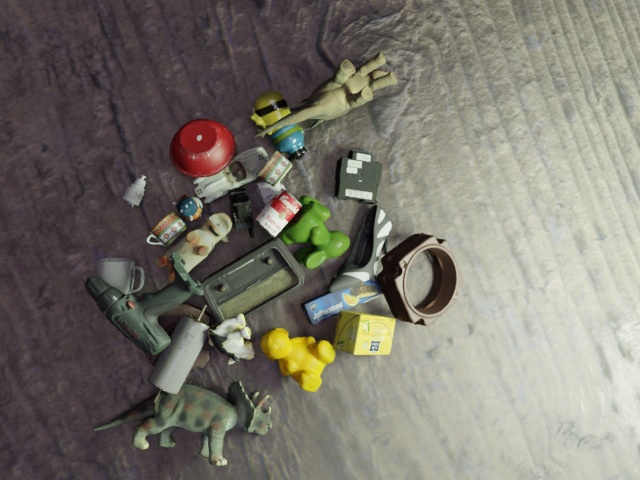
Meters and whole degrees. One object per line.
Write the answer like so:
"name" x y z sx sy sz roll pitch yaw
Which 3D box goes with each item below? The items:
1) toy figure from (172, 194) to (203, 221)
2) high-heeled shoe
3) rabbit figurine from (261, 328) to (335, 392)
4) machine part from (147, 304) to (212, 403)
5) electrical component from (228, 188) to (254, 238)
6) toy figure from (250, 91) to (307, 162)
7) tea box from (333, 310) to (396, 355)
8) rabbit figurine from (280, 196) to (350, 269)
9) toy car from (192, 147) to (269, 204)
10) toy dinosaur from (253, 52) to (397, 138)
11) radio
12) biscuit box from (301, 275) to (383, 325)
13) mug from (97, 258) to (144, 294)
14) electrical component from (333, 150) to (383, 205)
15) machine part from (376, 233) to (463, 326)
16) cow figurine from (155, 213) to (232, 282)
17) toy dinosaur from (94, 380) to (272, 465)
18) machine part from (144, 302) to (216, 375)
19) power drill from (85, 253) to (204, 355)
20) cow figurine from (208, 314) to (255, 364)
"toy figure" -0.306 -0.076 1.253 0.064 0.154 0.057 16 88 -10
"high-heeled shoe" 0.096 0.019 1.349 0.249 0.086 0.145 -33 113 -34
"rabbit figurine" -0.073 0.262 1.290 0.173 0.162 0.122 34 83 -31
"machine part" -0.318 0.256 1.221 0.079 0.079 0.243 29 82 -9
"electrical component" -0.190 -0.059 1.309 0.048 0.075 0.119 -9 129 -13
"toy figure" -0.095 -0.285 1.338 0.089 0.082 0.180 -34 93 20
"tea box" 0.112 0.230 1.328 0.169 0.068 0.098 13 85 -53
"rabbit figurine" -0.003 -0.004 1.337 0.170 0.121 0.159 34 85 -24
"toy car" -0.216 -0.161 1.324 0.202 0.056 0.073 -29 94 -12
"toy dinosaur" 0.035 -0.340 1.291 0.471 0.199 0.105 -32 95 -43
"radio" -0.162 0.099 1.290 0.230 0.073 0.131 -30 95 4
"biscuit box" 0.055 0.150 1.367 0.203 0.063 0.059 -23 91 -12
"mug" -0.464 0.098 1.253 0.110 0.081 0.107 4 95 1
"electrical component" 0.099 -0.164 1.390 0.115 0.058 0.134 9 87 -14
"machine part" 0.258 0.099 1.365 0.201 0.087 0.200 -33 109 -24
"cow figurine" -0.288 0.010 1.283 0.195 0.127 0.085 -41 96 4
"toy dinosaur" -0.306 0.405 1.262 0.405 0.131 0.192 15 73 -7
"machine part" -0.334 0.235 1.287 0.179 0.056 0.179 1 88 -13
"power drill" -0.378 0.119 1.181 0.207 0.086 0.232 -38 84 -6
"cow figurine" -0.207 0.245 1.266 0.098 0.167 0.068 -16 54 -9
